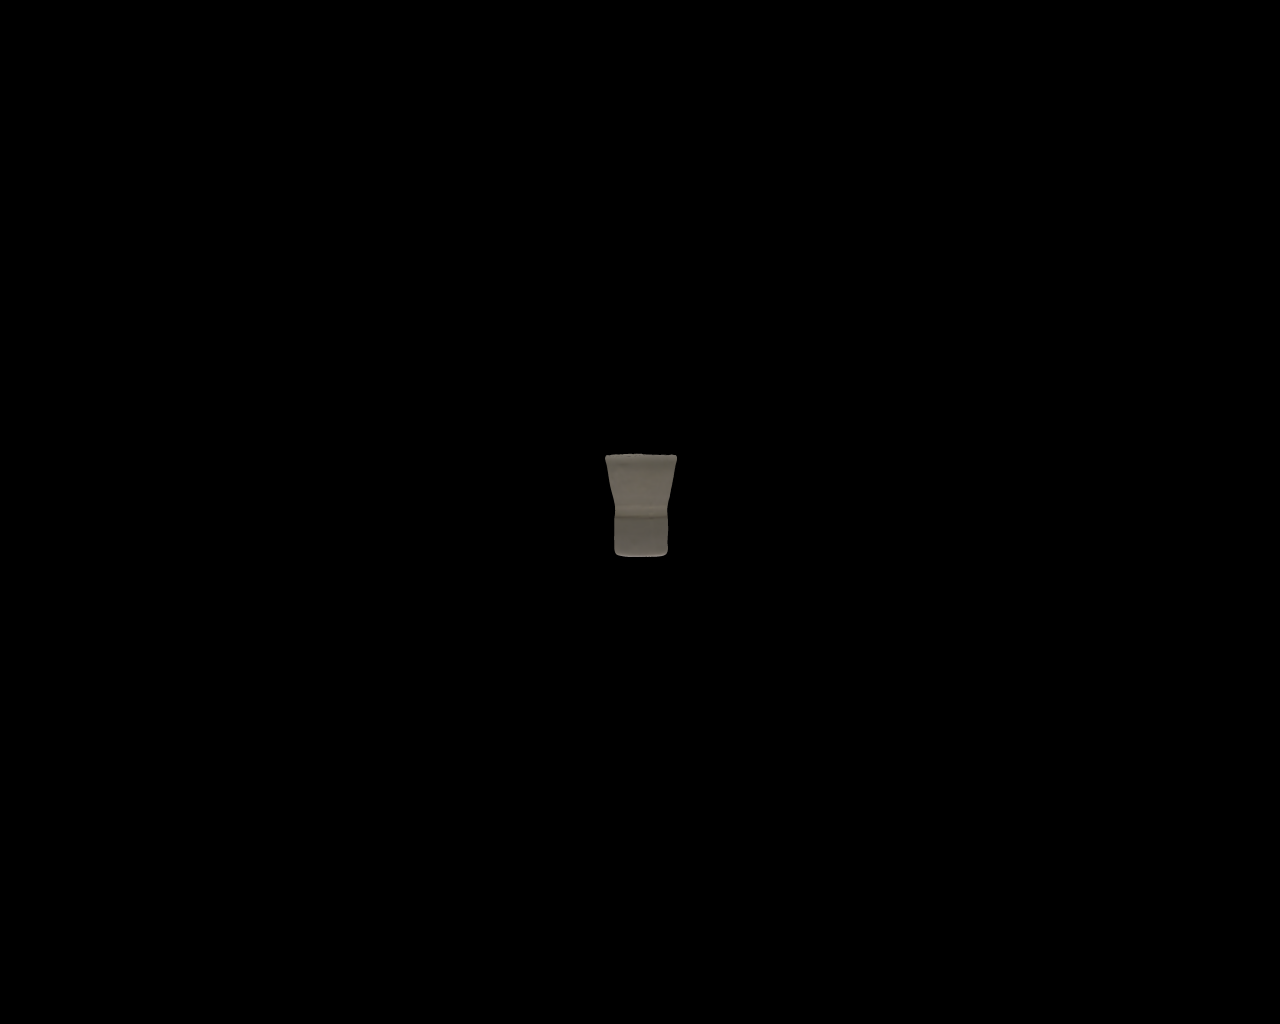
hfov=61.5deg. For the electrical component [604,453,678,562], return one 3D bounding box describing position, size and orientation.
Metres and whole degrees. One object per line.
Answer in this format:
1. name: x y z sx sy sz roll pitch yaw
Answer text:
1. electrical component: 0.001 -0.003 0.650 0.044 0.065 0.044 0 2 0
